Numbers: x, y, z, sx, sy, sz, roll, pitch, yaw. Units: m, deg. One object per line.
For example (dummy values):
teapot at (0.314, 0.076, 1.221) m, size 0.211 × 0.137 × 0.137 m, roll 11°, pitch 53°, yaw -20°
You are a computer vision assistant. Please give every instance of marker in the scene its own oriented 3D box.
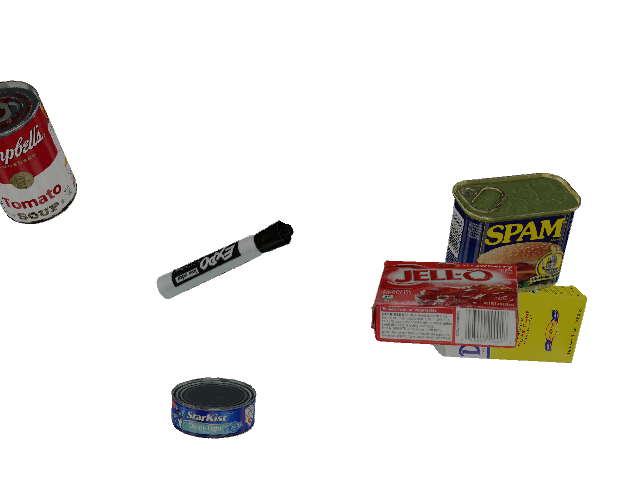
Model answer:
marker at (-0.072, 0.015, 0.811) m, size 0.121 × 0.020 × 0.020 m, roll -24°, pitch -10°, yaw 24°

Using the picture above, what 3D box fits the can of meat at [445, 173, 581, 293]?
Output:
can of meat at (0.156, -0.003, 0.884) m, size 0.102 × 0.084 × 0.057 m, roll -6°, pitch 36°, yaw -15°

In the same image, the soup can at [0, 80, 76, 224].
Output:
soup can at (-0.249, -0.071, 0.882) m, size 0.068 × 0.068 × 0.102 m, roll 0°, pitch -42°, yaw 11°

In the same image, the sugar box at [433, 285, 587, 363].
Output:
sugar box at (0.232, 0.099, 1.314) m, size 0.176 × 0.093 × 0.048 m, roll 3°, pitch 18°, yaw -16°

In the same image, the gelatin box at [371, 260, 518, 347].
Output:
gelatin box at (0.080, 0.038, 0.679) m, size 0.089 × 0.030 × 0.073 m, roll 2°, pitch 20°, yaw 9°

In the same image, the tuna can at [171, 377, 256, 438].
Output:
tuna can at (-0.109, 0.169, 1.083) m, size 0.086 × 0.034 × 0.086 m, roll 3°, pitch 13°, yaw -1°
